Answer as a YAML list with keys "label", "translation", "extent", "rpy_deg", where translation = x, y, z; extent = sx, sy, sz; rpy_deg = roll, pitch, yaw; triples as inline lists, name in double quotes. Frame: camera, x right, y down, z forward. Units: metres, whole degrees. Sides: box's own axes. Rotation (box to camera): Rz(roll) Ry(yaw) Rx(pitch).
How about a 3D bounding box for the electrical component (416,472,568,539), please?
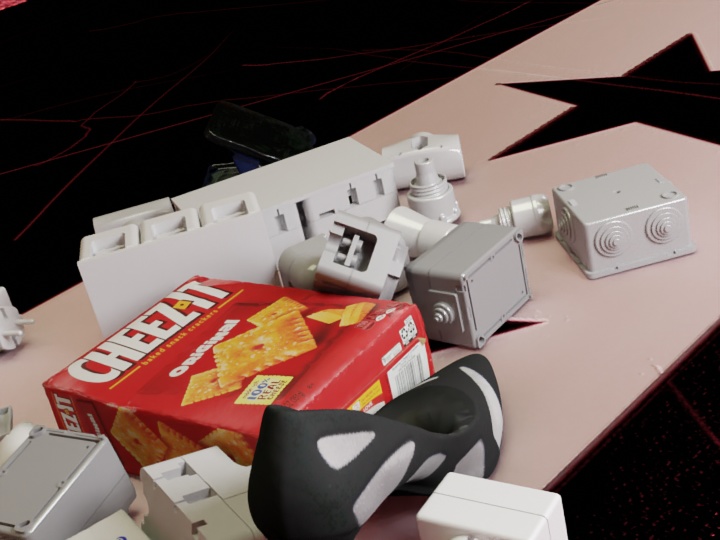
- label: "electrical component"
  translation: [0.059, 0.148, 0.541]
  extent: [0.066, 0.047, 0.077]
  rpy_deg: [5, 31, 34]

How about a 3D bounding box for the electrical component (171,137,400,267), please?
- label: "electrical component"
  translation: [-0.067, -0.056, 1.002]
  extent: [0.186, 0.060, 0.105]
  rpy_deg: [-21, 26, -16]

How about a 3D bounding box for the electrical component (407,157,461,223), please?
- label: "electrical component"
  translation: [0.063, -0.070, 0.967]
  extent: [0.048, 0.062, 0.048]
  rpy_deg: [-11, 26, 5]

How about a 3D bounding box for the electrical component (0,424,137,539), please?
- label: "electrical component"
  translation: [-0.190, 0.150, 0.650]
  extent: [0.062, 0.061, 0.096]
  rpy_deg: [2, 38, 30]

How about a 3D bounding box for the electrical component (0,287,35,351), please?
- label: "electrical component"
  translation: [-0.316, 0.050, 0.923]
  extent: [0.077, 0.047, 0.065]
  rpy_deg: [-2, 28, 22]

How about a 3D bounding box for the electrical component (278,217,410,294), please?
- label: "electrical component"
  translation: [-0.009, 0.001, 0.867]
  extent: [0.095, 0.053, 0.059]
  rpy_deg: [-23, 27, -19]

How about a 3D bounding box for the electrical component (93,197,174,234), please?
- label: "electrical component"
  translation: [-0.217, -0.034, 1.049]
  extent: [0.077, 0.044, 0.079]
  rpy_deg: [-16, 26, -7]

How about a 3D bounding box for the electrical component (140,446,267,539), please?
- label: "electrical component"
  translation: [-0.077, 0.142, 0.598]
  extent: [0.056, 0.050, 0.089]
  rpy_deg: [-12, 27, -33]

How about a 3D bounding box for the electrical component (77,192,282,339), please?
- label: "electrical component"
  translation: [-0.146, 0.002, 0.890]
  extent: [0.150, 0.089, 0.061]
  rpy_deg: [-16, 26, -5]

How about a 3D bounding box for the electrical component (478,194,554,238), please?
- label: "electrical component"
  translation: [0.131, -0.042, 0.911]
  extent: [0.061, 0.035, 0.035]
  rpy_deg: [-12, 25, 8]

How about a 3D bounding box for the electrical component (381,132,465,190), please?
- label: "electrical component"
  translation: [0.064, -0.114, 1.078]
  extent: [0.077, 0.043, 0.079]
  rpy_deg: [-9, 26, 8]

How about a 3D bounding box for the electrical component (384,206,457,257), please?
- label: "electrical component"
  translation: [0.056, -0.026, 0.908]
  extent: [0.065, 0.044, 0.044]
  rpy_deg: [16, 38, 38]

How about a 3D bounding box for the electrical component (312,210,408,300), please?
- label: "electrical component"
  translation: [0.000, 0.000, 0.778]
  extent: [0.056, 0.089, 0.050]
  rpy_deg: [19, 74, 0]

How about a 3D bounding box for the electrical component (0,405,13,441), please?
- label: "electrical component"
  translation: [-0.293, 0.111, 0.769]
  extent: [0.081, 0.063, 0.042]
  rpy_deg: [-18, 25, -10]

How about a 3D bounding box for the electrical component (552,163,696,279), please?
- label: "electrical component"
  translation: [0.207, -0.042, 0.855]
  extent: [0.100, 0.048, 0.099]
  rpy_deg: [-15, 26, -2]

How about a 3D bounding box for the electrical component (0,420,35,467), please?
- label: "electrical component"
  translation: [-0.228, 0.127, 0.731]
  extent: [0.040, 0.040, 0.078]
  rpy_deg: [-18, 25, -9]

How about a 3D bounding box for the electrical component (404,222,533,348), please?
- label: "electrical component"
  translation: [0.075, 0.012, 0.793]
  extent: [0.061, 0.061, 0.096]
  rpy_deg: [9, 33, 39]
